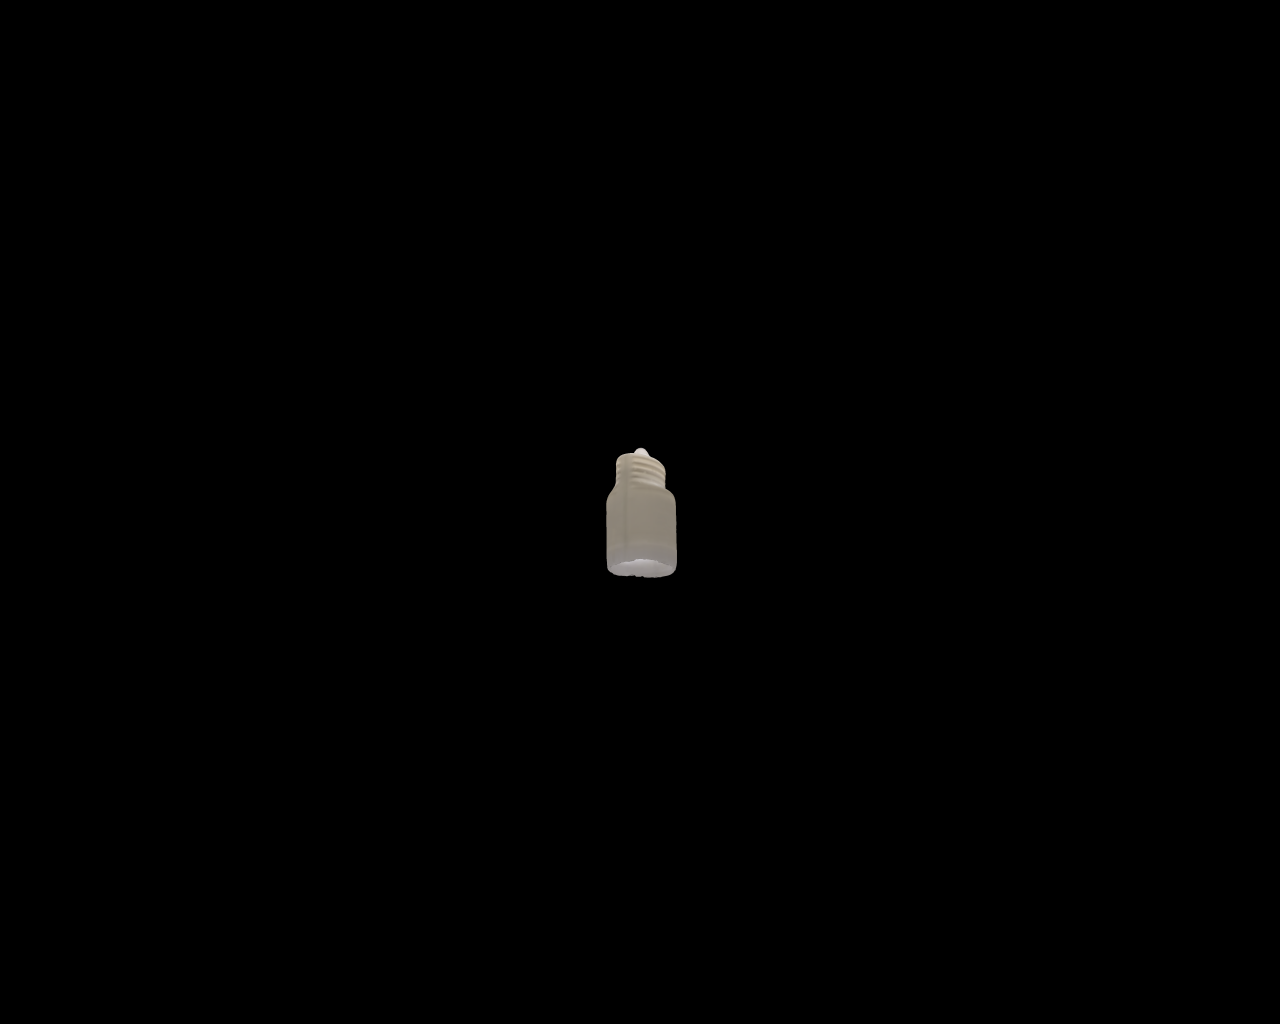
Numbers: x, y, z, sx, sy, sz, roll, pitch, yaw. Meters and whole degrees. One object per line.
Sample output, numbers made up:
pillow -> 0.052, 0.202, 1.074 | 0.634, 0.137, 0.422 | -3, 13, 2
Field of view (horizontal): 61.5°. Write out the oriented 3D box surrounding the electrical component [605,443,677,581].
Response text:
electrical component -> 0.001, -0.003, 0.650 | 0.043, 0.081, 0.043 | 0, -18, 0
